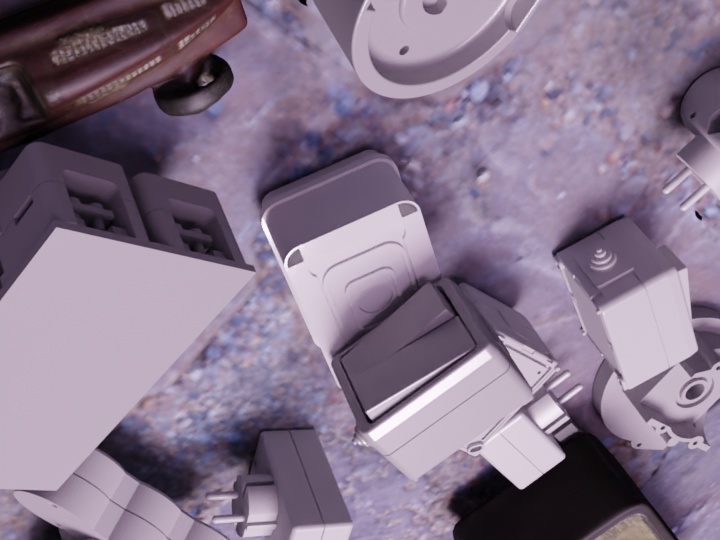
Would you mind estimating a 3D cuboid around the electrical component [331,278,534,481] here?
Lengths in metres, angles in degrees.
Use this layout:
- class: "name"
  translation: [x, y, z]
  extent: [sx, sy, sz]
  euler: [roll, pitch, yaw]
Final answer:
- class: "electrical component"
  translation: [0.030, 0.059, 0.566]
  extent: [0.096, 0.061, 0.061]
  euler: [-37, 130, 7]

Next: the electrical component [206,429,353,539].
- class: "electrical component"
  translation: [-0.056, 0.143, 0.658]
  extent: [0.076, 0.083, 0.047]
  euler: [1, 124, -23]

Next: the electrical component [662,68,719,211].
- class: "electrical component"
  translation: [0.208, -0.066, 0.611]
  extent: [0.079, 0.077, 0.043]
  euler: [-44, 129, 13]

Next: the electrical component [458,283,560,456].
- class: "electrical component"
  translation: [0.061, 0.063, 0.660]
  extent: [0.062, 0.061, 0.096]
  euler: [28, 111, -36]

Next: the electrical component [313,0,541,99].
- class: "electrical component"
  translation: [0.028, -0.139, 0.488]
  extent: [0.108, 0.060, 0.108]
  euler: [-27, 152, -16]

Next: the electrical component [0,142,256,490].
- class: "electrical component"
  translation: [-0.153, 0.029, 0.520]
  extent: [0.105, 0.060, 0.186]
  euler: [14, 130, -45]

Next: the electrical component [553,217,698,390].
- class: "electrical component"
  translation: [0.167, 0.015, 0.666]
  extent: [0.061, 0.061, 0.096]
  euler: [-29, 131, 0]

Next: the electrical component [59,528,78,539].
- class: "electrical component"
  translation: [-0.170, 0.194, 0.661]
  extent: [0.057, 0.078, 0.058]
  euler: [-35, 162, 29]

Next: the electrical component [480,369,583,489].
- class: "electrical component"
  translation: [0.113, 0.094, 0.713]
  extent: [0.077, 0.047, 0.066]
  euler: [-39, 130, 9]

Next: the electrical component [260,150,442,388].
- class: "electrical component"
  translation: [0.000, 0.000, 0.590]
  extent: [0.078, 0.057, 0.113]
  euler: [-24, 130, -4]

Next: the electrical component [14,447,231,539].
- class: "electrical component"
  translation: [-0.142, 0.163, 0.623]
  extent: [0.138, 0.073, 0.052]
  euler: [41, 147, -24]
